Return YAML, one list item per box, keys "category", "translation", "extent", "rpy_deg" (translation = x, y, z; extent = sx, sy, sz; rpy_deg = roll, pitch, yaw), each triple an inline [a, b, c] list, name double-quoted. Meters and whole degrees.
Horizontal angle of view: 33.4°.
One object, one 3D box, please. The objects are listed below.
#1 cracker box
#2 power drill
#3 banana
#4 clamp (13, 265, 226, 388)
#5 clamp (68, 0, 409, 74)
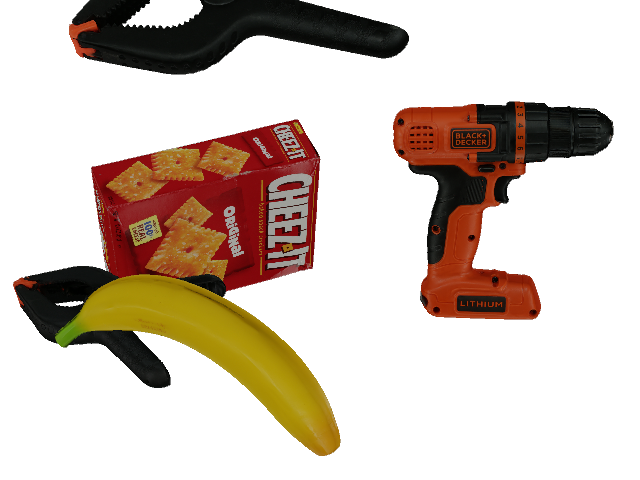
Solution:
- category: "cracker box"
  translation: [-0.111, -0.019, 1.072]
  extent: [0.213, 0.164, 0.072]
  rpy_deg: [-14, 49, -17]
- category: "power drill"
  translation: [0.156, -0.027, 0.924]
  extent: [0.184, 0.188, 0.057]
  rpy_deg: [1, 15, 9]
- category: "banana"
  translation: [-0.070, 0.067, 0.671]
  extent: [0.198, 0.070, 0.037]
  rpy_deg: [21, 21, 13]
- category: "clamp"
  translation: [-0.165, 0.052, 0.869]
  extent: [0.172, 0.039, 0.120]
  rpy_deg: [19, 38, 21]
- category: "clamp"
  translation: [-0.056, -0.155, 0.692]
  extent: [0.210, 0.164, 0.036]
  rpy_deg: [-27, -17, -9]
